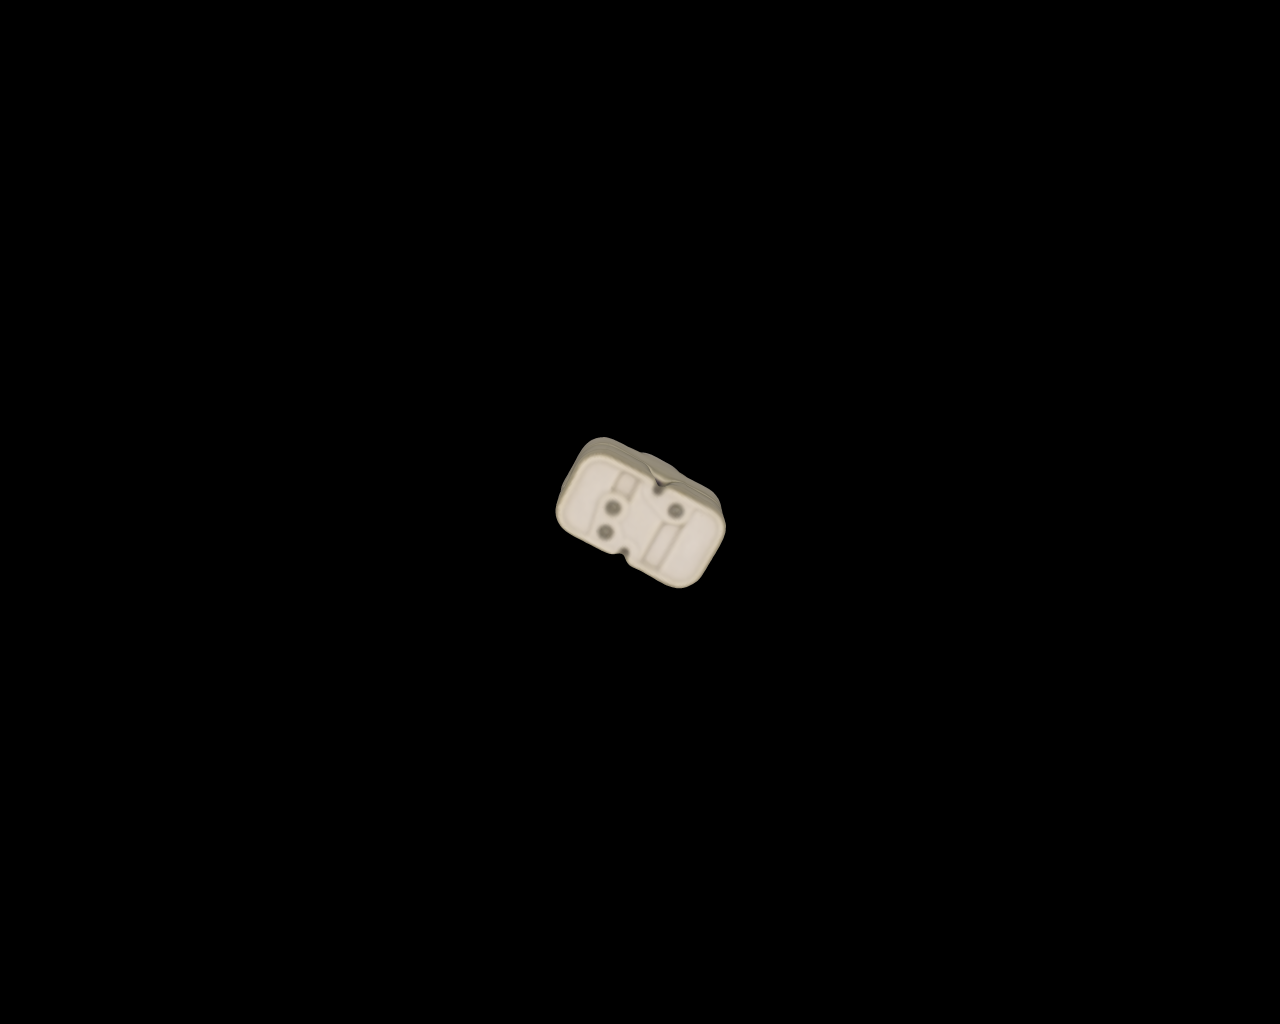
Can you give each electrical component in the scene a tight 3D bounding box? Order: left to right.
[{"bbox_3d":[0.001,-0.003,0.650,0.095,0.053,0.059,27,14,-7],"label":"electrical component"}]
